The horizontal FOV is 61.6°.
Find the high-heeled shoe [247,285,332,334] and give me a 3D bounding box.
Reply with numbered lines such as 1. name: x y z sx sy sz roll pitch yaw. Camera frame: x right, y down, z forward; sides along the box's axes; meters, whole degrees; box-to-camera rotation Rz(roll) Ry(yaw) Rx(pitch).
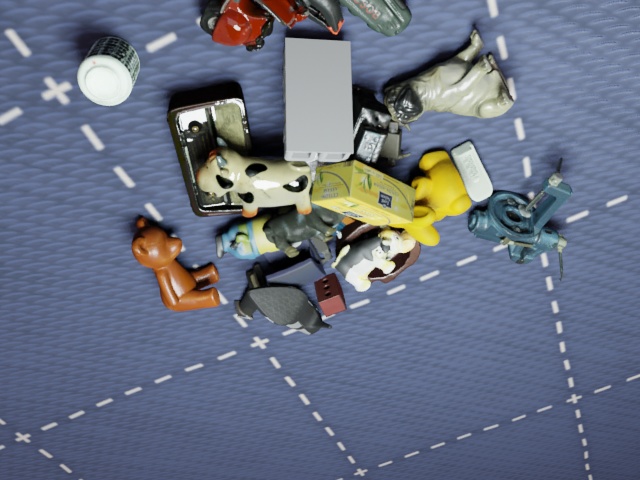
1. high-heeled shoe: -0.080 0.145 1.163 0.248 0.145 0.086 32 75 -32

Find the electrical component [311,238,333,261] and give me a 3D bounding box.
1. electrical component: -0.002 -0.003 1.104 0.021 0.063 0.094 -29 108 6

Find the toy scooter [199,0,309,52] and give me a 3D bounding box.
1. toy scooter: -0.094 -0.340 0.795 0.135 0.075 0.184 27 149 -18

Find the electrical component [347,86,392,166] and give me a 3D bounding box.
1. electrical component: 0.071 -0.189 0.932 0.058 0.134 0.114 10 123 -16

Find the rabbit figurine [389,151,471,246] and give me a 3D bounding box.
1. rabbit figurine: 0.195 -0.065 1.034 0.173 0.162 0.121 -16 139 7

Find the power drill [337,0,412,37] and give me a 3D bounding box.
1. power drill: 0.093 -0.430 0.788 0.207 0.086 0.231 -40 124 16

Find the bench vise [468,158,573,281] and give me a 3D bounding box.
1. bench vise: 0.434 -0.044 1.092 0.224 0.129 0.240 22 141 -2

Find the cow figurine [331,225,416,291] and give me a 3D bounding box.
1. cow figurine: 0.105 0.021 1.072 0.098 0.068 0.167 39 115 -22

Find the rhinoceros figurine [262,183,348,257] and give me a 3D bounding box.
1. rhinoceros figurine: -0.016 -0.047 1.008 0.190 0.112 0.073 -33 169 -1

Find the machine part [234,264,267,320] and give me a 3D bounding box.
1. machine part: -0.148 0.119 1.176 0.039 0.084 0.138 -6 141 -36

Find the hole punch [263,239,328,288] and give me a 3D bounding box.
1. hole punch: -0.052 0.064 1.135 0.142 0.092 0.115 -25 130 7

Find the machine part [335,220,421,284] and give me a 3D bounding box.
1. machine part: 0.120 0.014 1.141 0.179 0.056 0.179 -3 127 -4

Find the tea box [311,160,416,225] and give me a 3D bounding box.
1. tea box: 0.079 -0.078 0.939 0.169 0.068 0.098 16 167 -40

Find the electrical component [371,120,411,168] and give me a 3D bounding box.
1. electrical component: 0.129 -0.183 1.005 0.078 0.045 0.102 7 128 21

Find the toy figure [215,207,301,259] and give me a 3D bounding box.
1. toy figure: -0.119 -0.011 1.072 0.180 0.082 0.089 -9 129 1

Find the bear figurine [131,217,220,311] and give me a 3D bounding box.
1. bear figurine: -0.287 0.045 1.069 0.132 0.120 0.195 -14 122 -2

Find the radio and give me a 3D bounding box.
1. radio: -0.184 -0.153 0.958 0.131 0.073 0.229 -8 127 -3

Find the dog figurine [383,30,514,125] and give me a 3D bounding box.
1. dog figurine: 0.226 -0.246 0.948 0.191 0.121 0.172 -27 124 29

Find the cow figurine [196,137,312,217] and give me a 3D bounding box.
1. cow figurine: -0.111 -0.106 0.908 0.195 0.085 0.127 -1 134 -4

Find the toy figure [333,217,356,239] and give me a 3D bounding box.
1. toy figure: 0.059 -0.066 1.065 0.154 0.064 0.058 -47 161 21
